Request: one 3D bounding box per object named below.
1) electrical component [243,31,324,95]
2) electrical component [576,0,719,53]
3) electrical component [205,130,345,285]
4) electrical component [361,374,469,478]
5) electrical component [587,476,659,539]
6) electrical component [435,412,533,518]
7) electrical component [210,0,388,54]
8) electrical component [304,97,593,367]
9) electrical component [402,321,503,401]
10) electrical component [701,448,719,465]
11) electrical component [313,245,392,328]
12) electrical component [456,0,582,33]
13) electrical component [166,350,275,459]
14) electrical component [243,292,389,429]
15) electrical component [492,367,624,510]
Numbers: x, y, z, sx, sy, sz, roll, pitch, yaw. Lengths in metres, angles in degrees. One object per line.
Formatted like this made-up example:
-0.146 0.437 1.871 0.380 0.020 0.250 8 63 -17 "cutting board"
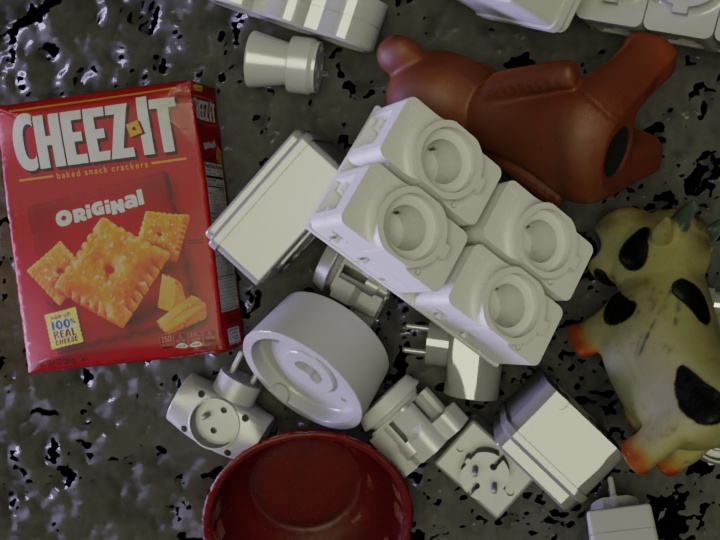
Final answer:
-0.059 -0.162 0.843 0.055 0.045 0.045 8 95 7 "electrical component"
0.241 -0.208 0.767 0.150 0.062 0.089 17 96 25 "electrical component"
-0.053 -0.049 0.817 0.056 0.109 0.108 43 98 1 "electrical component"
0.037 0.119 0.839 0.057 0.058 0.078 47 120 4 "electrical component"
0.198 0.196 0.820 0.047 0.083 0.075 -9 54 8 "electrical component"
0.096 0.153 0.825 0.066 0.077 0.047 41 98 3 "electrical component"
-0.043 -0.224 0.833 0.138 0.052 0.073 20 96 7 "electrical component"
0.070 -0.023 0.762 0.186 0.060 0.105 36 72 -22 "electrical component"
0.073 0.058 0.838 0.079 0.044 0.077 7 95 8 "electrical component"
0.268 0.114 0.809 0.058 0.057 0.078 -32 89 9 "electrical component"
0.000 0.000 0.838 0.057 0.058 0.078 28 109 6 "electrical component"
0.122 -0.235 0.777 0.056 0.109 0.108 22 98 -30 "electrical component"
-0.104 0.104 0.866 0.077 0.044 0.079 28 97 5 "electrical component"
-0.029 0.064 0.826 0.108 0.108 0.060 35 59 4 "electrical component"
0.144 0.123 0.799 0.078 0.113 0.057 44 95 3 "electrical component"
